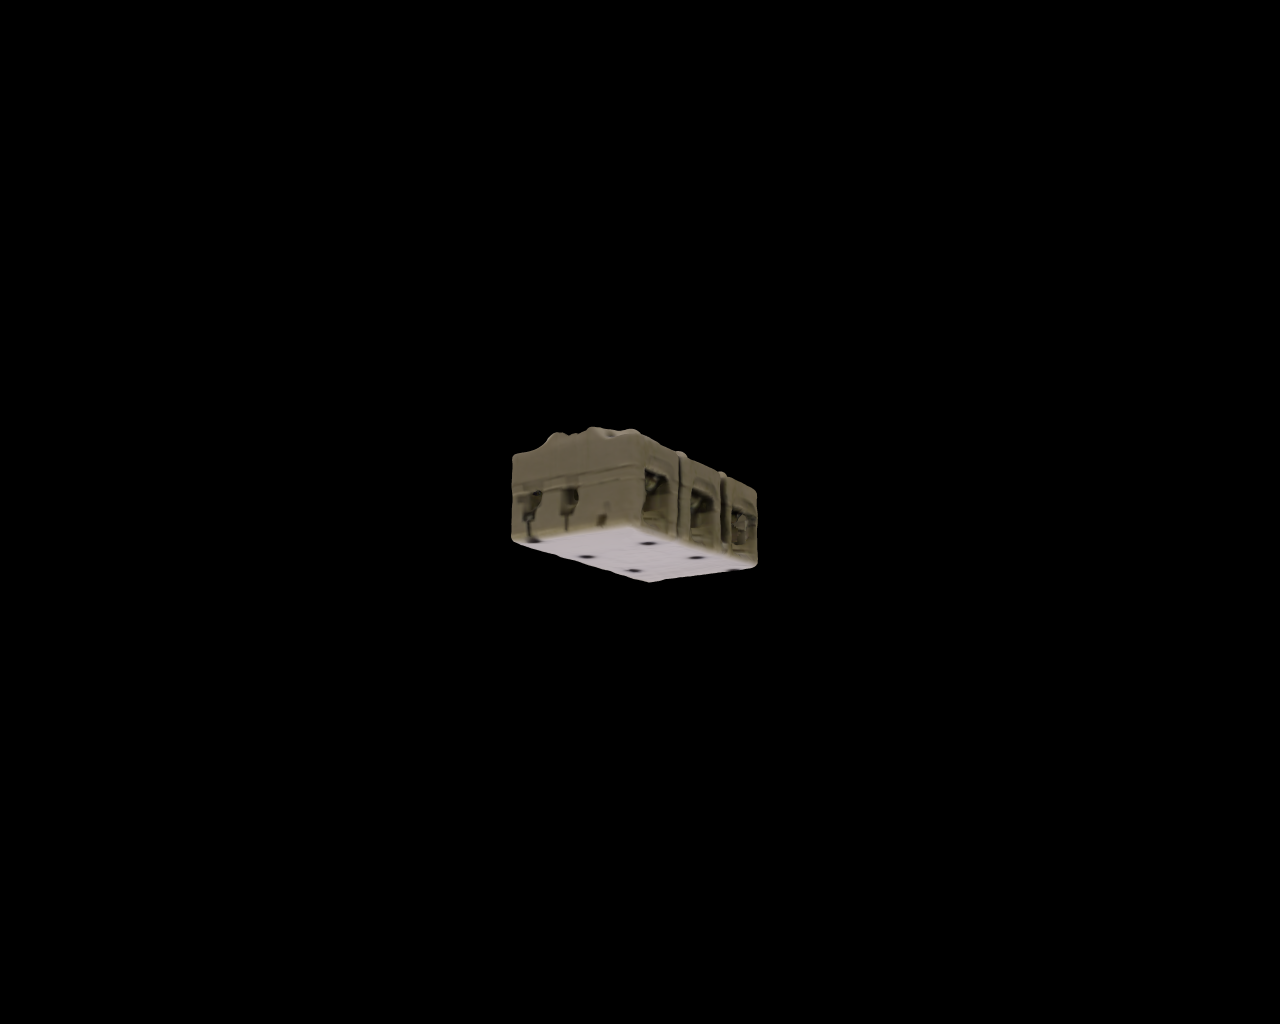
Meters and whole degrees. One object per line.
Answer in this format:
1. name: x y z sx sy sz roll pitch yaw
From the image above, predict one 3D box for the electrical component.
1. electrical component: 0.001 -0.003 0.650 0.089 0.062 0.150 -8 -16 31
